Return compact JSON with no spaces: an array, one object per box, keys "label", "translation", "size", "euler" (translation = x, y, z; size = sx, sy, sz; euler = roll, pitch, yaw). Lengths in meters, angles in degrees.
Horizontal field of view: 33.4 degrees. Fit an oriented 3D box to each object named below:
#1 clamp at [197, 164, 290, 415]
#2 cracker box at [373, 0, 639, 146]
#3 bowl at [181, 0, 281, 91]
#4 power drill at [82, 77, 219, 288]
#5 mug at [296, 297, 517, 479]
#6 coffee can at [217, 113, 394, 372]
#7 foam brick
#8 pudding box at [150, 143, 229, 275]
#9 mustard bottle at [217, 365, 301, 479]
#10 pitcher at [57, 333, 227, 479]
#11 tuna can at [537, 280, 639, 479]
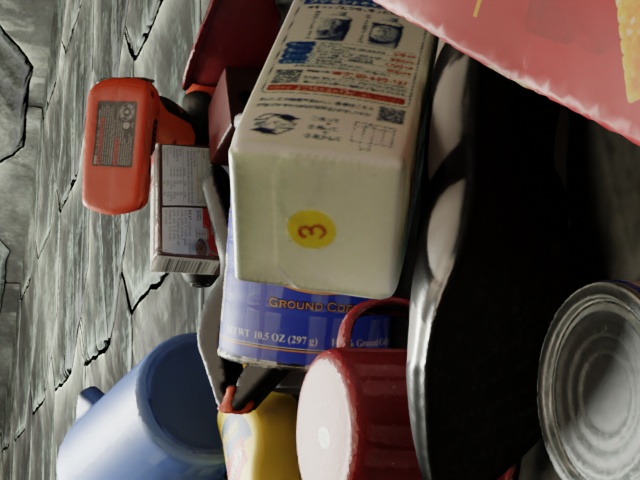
[{"label":"clamp","translation":[-0.031,0.030,0.704],"size":[0.120,0.039,0.171],"euler":[-3,81,35]},{"label":"cracker box","translation":[0.113,-0.115,0.309],"size":[0.214,0.071,0.164],"euler":[40,125,44]},{"label":"bowl","translation":[-0.044,-0.173,0.785],"size":[0.162,0.055,0.162],"euler":[-157,91,-85]},{"label":"power drill","translation":[-0.125,-0.052,0.885],"size":[0.187,0.057,0.184],"euler":[8,-96,-71]},{"label":"mug","translation":[0.038,0.083,0.528],"size":[0.093,0.081,0.117],"euler":[135,136,-60]},{"label":"coffee can","translation":[-0.004,0.001,0.625],"size":[0.103,0.102,0.140],"euler":[-172,87,-69]},{"label":"foam brick","translation":[-0.036,-0.085,0.762],"size":[0.051,0.078,0.053],"euler":[123,145,-55]},{"label":"pudding box","translation":[-0.067,-0.021,0.779],"size":[0.039,0.113,0.090],"euler":[130,140,-63]},{"label":"mustard bottle","translation":[-0.037,0.164,0.741],"size":[0.096,0.058,0.191],"euler":[109,156,-50]},{"label":"pitcher","translation":[-0.129,0.177,0.910],"size":[0.243,0.149,0.145],"euler":[134,151,-55]},{"label":"tuna can","translation":[0.116,0.057,0.394],"size":[0.086,0.033,0.086],"euler":[-176,90,-69]}]
